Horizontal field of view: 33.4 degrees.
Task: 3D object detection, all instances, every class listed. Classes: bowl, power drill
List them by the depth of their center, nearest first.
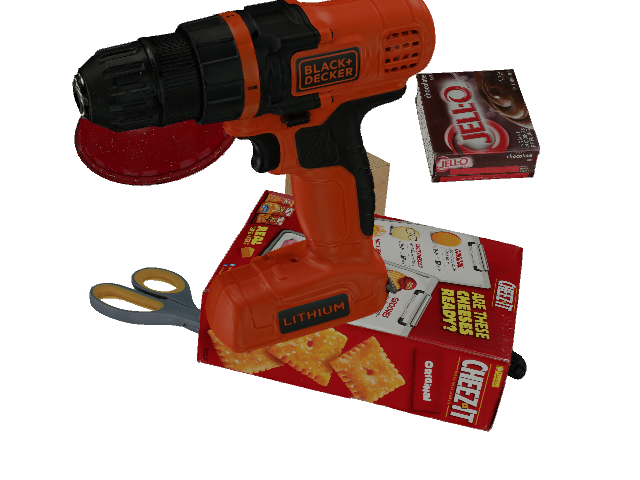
[{"bbox_3d":[-0.028,-0.032,0.560,0.184,0.188,0.057,-14,38,-18],"label":"power drill"},{"bbox_3d":[-0.157,-0.126,0.997,0.162,0.162,0.055,0,-41,8],"label":"bowl"}]

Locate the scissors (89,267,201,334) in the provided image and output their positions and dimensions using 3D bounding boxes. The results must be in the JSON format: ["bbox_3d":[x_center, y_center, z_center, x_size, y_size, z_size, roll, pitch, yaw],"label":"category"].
[{"bbox_3d":[-0.098,0.062,0.914,0.202,0.016,0.096,13,26,11],"label":"scissors"}]

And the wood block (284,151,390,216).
[{"bbox_3d":[0.013,-0.003,1.278,0.090,0.206,0.090,-15,32,-34],"label":"wood block"}]

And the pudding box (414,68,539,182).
[{"bbox_3d":[0.133,-0.101,0.930,0.090,0.039,0.113,-3,44,-4],"label":"pudding box"}]

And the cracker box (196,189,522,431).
[{"bbox_3d":[0.035,0.047,0.794,0.214,0.072,0.164,13,30,7],"label":"cracker box"}]

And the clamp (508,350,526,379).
[{"bbox_3d":[0.132,0.088,1.081,0.120,0.171,0.039,0,-44,-17],"label":"clamp"}]
